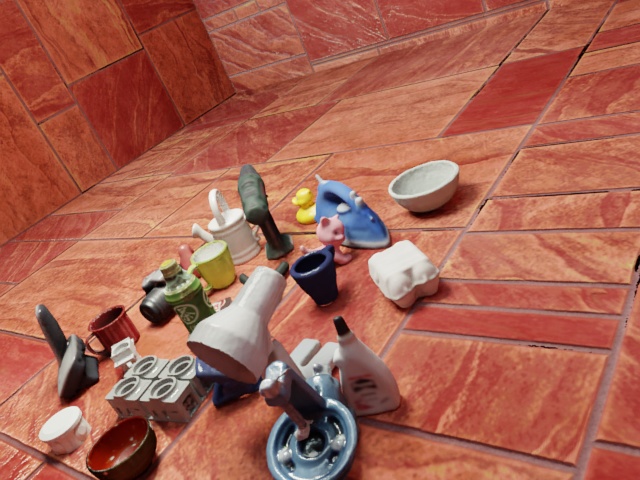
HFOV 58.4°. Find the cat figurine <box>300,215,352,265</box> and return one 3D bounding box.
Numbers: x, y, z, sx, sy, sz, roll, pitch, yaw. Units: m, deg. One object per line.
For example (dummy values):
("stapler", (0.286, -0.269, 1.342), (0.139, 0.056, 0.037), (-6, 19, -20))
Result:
("cat figurine", (0.011, 0.004, 1.245), (0.128, 0.118, 0.067), (-34, 27, -20))

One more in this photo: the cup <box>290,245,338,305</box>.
("cup", (0.005, 0.073, 1.145), (0.091, 0.095, 0.118), (0, 35, 41))

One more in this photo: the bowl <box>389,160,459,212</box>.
("bowl", (0.246, -0.112, 1.314), (0.167, 0.075, 0.167), (-20, 26, 10))

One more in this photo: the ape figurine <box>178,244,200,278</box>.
("ape figurine", (-0.337, 0.051, 1.494), (0.077, 0.092, 0.076), (-11, 28, 26))

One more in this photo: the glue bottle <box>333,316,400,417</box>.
("glue bottle", (0.054, 0.176, 0.811), (0.078, 0.173, 0.037), (-18, 26, 14))

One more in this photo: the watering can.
("watering can", (-0.240, -0.036, 1.456), (0.173, 0.194, 0.100), (-29, 26, -8))

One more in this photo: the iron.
("iron", (0.067, -0.073, 1.319), (0.119, 0.142, 0.257), (-33, 26, -17))

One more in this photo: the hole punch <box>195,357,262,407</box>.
("hole punch", (-0.158, 0.219, 1.012), (0.101, 0.091, 0.108), (-22, 25, 5))

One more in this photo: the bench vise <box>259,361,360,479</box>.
("bench vise", (-0.025, 0.223, 0.734), (0.121, 0.220, 0.207), (-25, 25, -2))

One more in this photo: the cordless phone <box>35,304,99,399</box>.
("cordless phone", (-0.562, 0.234, 1.229), (0.094, 0.185, 0.147), (-33, 26, -16))

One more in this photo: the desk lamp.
("desk lamp", (-0.085, 0.163, 0.911), (0.117, 0.214, 0.204), (0, 35, 41))

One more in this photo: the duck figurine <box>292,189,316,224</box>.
("duck figurine", (-0.027, -0.096, 1.511), (0.104, 0.086, 0.078), (-7, 31, 33))

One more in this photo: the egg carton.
("egg carton", (0.153, 0.061, 1.067), (0.107, 0.069, 0.150), (-27, 25, -5))

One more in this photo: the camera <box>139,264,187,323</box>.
("camera", (-0.383, 0.127, 1.377), (0.142, 0.101, 0.137), (-4, 32, 36))

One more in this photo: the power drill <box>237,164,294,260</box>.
("power drill", (-0.141, -0.066, 1.410), (0.075, 0.209, 0.229), (-24, 25, 1))
